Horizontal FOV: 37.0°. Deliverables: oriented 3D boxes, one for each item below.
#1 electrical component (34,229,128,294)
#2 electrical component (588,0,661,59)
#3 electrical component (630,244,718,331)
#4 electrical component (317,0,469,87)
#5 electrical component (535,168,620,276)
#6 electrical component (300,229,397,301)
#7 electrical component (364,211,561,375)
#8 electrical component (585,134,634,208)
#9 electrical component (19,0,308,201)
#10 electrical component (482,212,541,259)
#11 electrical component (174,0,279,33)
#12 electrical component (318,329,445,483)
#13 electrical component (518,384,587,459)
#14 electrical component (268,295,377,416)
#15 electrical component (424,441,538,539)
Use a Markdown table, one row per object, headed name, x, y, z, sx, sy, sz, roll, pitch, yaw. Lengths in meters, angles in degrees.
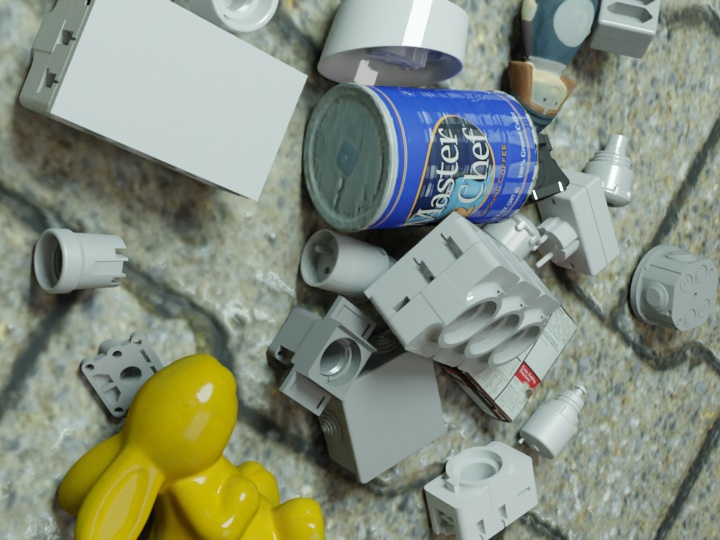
| name | x | y | z | sx | sy | sz | roll | pitch | yaw |
| --- | --- | --- | --- | --- | --- | --- | --- | --- | --- |
| electrical component | -0.175 | -0.006 | 0.675 | 0.046 | 0.040 | 0.040 | 0 | 104 | -44 |
| electrical component | 0.220 | -0.215 | 0.904 | 0.075 | 0.047 | 0.083 | 97 | 6 | -68 |
| electrical component | 0.306 | 0.018 | 1.045 | 0.080 | 0.051 | 0.080 | -12 | 110 | -35 |
| electrical component | 0.025 | -0.159 | 0.749 | 0.099 | 0.099 | 0.064 | 14 | 88 | -39 |
| electrical component | 0.176 | -0.031 | 0.932 | 0.076 | 0.047 | 0.083 | -37 | 123 | -23 |
| electrical component | 0.000 | 0.000 | 0.808 | 0.081 | 0.043 | 0.043 | 17 | 93 | -40 |
| electrical component | 0.084 | 0.025 | 0.811 | 0.089 | 0.061 | 0.150 | -42 | 153 | 12 |
| electrical component | 0.222 | -0.089 | 0.954 | 0.048 | 0.048 | 0.062 | 19 | 84 | -40 |
| electrical component | -0.121 | -0.113 | 0.669 | 0.150 | 0.062 | 0.089 | 22 | 89 | -40 |
| electrical component | 0.116 | -0.019 | 0.893 | 0.062 | 0.048 | 0.048 | -48 | 127 | -5 |
| electrical component | -0.085 | -0.178 | 0.687 | 0.055 | 0.047 | 0.055 | -12 | 110 | -35 |
| electrical component | 0.013 | 0.104 | 0.847 | 0.100 | 0.048 | 0.099 | -26 | 118 | -29 |
| electrical component | 0.182 | 0.138 | 0.992 | 0.078 | 0.040 | 0.040 | -48 | 127 | -16 |
| electrical component | -0.030 | 0.059 | 0.790 | 0.042 | 0.064 | 0.081 | 41 | 78 | -39 |
| electrical component | 0.107 | 0.194 | 0.944 | 0.089 | 0.050 | 0.055 | -27 | 118 | -29 |
